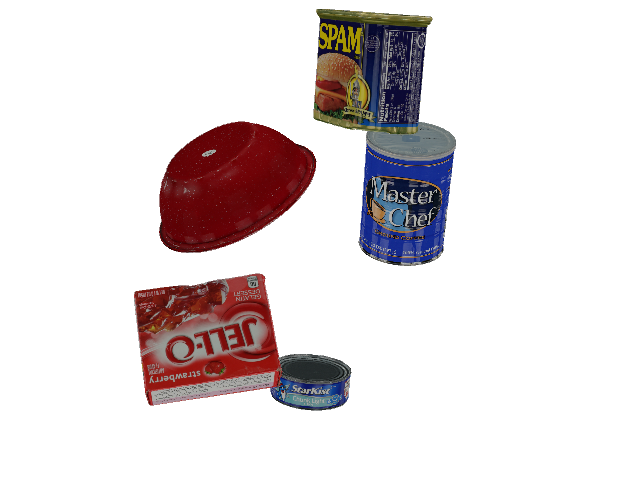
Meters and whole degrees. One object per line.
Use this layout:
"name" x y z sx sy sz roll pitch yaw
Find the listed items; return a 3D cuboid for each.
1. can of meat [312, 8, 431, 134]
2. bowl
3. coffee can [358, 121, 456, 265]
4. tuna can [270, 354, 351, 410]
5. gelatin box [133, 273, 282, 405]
"can of meat" 0.035 -0.126 0.789 0.057 0.084 0.102 -3 14 -26
"bowl" -0.088 -0.060 0.973 0.162 0.055 0.162 -21 31 13
"coffee can" 0.100 -0.056 1.245 0.103 0.140 0.103 2 28 -1
"tuna can" -0.011 0.151 1.143 0.086 0.034 0.086 5 13 -1
"gelatin box" -0.075 0.064 0.704 0.089 0.073 0.030 -8 -30 -8
